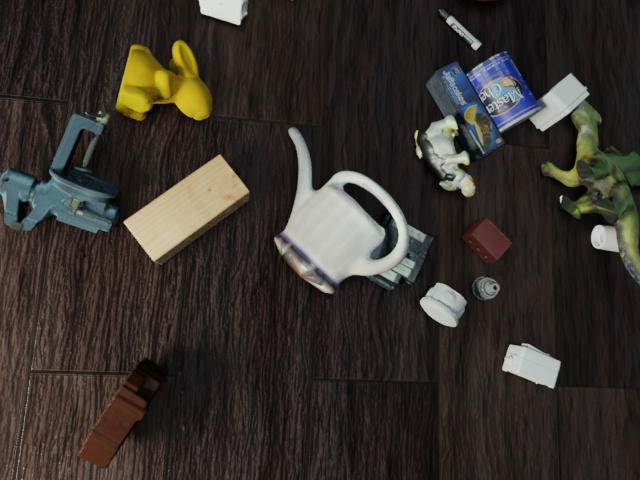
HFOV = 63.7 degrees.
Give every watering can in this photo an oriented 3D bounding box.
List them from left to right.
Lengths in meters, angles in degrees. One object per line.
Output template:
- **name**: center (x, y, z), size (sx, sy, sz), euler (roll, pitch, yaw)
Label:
- **watering can**: center (0.003, -0.049, 0.976), size (0.225, 0.103, 0.351), euler (-46, 69, -3)

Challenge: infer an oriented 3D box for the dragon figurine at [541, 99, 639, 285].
- **dragon figurine**: center (0.625, -0.113, 1.070), size (0.245, 0.120, 0.414), euler (-22, 77, -23)
